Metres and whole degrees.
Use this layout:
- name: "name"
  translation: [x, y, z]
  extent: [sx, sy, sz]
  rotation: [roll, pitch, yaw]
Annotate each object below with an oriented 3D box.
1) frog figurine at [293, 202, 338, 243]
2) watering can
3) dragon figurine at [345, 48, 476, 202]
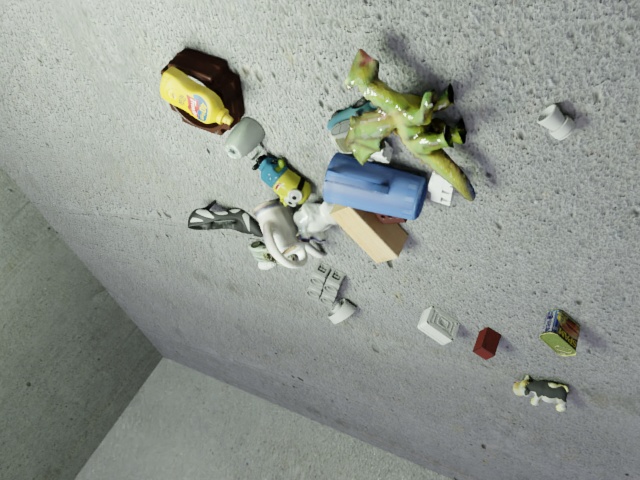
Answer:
- name: "frog figurine"
  translation: [0.005, -0.075, 1.498]
  extent: [0.136, 0.157, 0.125]
  rotation: [21, 29, -34]
- name: "watering can"
  translation: [-0.094, -0.018, 1.590]
  extent: [0.103, 0.226, 0.348]
  rotation: [-29, -9, 19]
- name: "dragon figurine"
  translation: [0.174, -0.218, 1.098]
  extent: [0.242, 0.402, 0.125]
  rotation: [-4, 40, 30]
